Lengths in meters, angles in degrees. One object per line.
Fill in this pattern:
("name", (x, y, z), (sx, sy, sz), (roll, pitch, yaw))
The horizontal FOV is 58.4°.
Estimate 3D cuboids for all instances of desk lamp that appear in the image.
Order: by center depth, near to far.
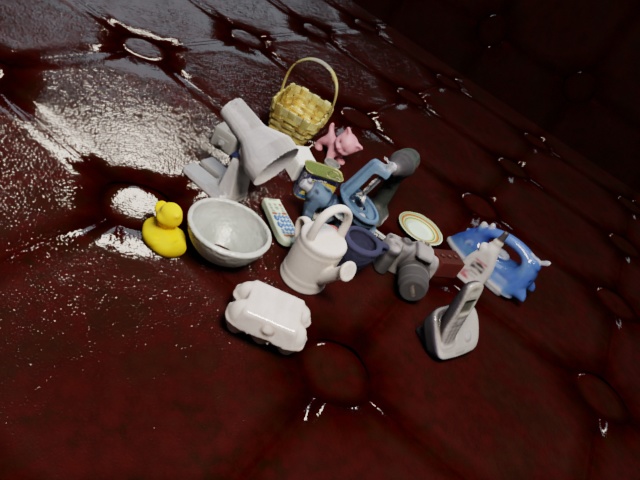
("desk lamp", (-0.167, -0.177, 1.217), (0.203, 0.213, 0.118), (39, 35, 13))

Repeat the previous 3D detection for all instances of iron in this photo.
("iron", (0.461, 0.034, 1.486), (0.258, 0.141, 0.119), (43, 36, 17))

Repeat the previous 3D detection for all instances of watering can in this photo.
("watering can", (0.008, 0.014, 1.123), (0.172, 0.194, 0.101), (40, 35, 14))

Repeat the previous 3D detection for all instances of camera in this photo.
("camera", (0.201, 0.061, 1.291), (0.143, 0.100, 0.137), (25, 34, -7))

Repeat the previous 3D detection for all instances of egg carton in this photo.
("egg carton", (-0.090, 0.136, 1.004), (0.150, 0.069, 0.107), (24, 34, -9))

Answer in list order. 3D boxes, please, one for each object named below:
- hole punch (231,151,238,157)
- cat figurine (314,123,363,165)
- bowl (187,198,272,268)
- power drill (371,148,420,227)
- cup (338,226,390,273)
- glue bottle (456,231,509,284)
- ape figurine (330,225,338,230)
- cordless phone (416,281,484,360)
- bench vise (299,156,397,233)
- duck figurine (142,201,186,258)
("hole punch", (-0.144, -0.221, 1.400), (0.101, 0.091, 0.109), (39, 35, 13))
("cat figurine", (0.056, -0.272, 1.593), (0.067, 0.117, 0.127), (-7, 49, -42))
("bowl", (-0.183, -0.002, 1.106), (0.168, 0.074, 0.167), (20, 35, -15))
("power drill", (0.176, -0.139, 1.432), (0.075, 0.208, 0.230), (34, 34, 6))
("cup", (0.086, 0.032, 1.246), (0.118, 0.095, 0.091), (8, 40, -29))
("glue bottle", (0.406, 0.042, 1.405), (0.078, 0.173, 0.037), (37, 35, 10))
("ape figurine", (0.011, 0.004, 1.228), (0.076, 0.092, 0.078), (42, 36, 16))
("cordless phone", (0.297, 0.153, 1.170), (0.148, 0.185, 0.094), (-7, 49, -42))
("bench vise", (0.066, -0.101, 1.289), (0.208, 0.219, 0.121), (9, 39, -28))
("duck figurine", (-0.278, -0.026, 1.055), (0.078, 0.086, 0.104), (-11, 51, -44))
